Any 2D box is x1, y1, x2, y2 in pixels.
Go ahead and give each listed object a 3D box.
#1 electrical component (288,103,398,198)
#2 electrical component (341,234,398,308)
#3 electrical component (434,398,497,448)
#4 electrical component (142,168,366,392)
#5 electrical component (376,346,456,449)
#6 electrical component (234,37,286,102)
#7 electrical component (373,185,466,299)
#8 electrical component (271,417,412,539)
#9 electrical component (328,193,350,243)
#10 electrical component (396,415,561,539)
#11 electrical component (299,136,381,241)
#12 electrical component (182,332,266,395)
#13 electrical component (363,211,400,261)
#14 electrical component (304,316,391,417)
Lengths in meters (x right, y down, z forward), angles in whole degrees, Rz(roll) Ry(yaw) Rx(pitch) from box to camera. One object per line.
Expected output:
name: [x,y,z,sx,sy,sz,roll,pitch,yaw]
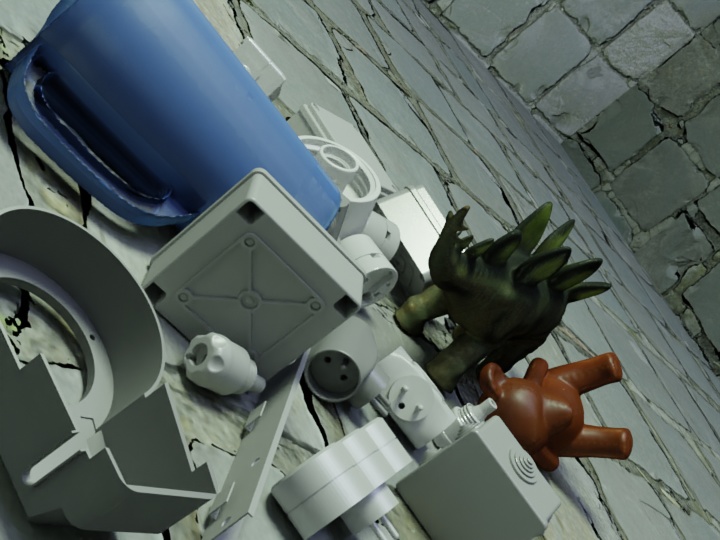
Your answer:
electrical component: [-0.025,-0.113,1.162,0.108,0.056,0.109,59,19,23]
electrical component: [0.000,0.000,1.001,0.055,0.055,0.047,25,27,-54]
electrical component: [0.094,0.134,0.949,0.035,0.061,0.035,45,19,-19]
electrical component: [-0.070,0.008,0.719,0.108,0.109,0.056,45,21,-19]
electrical component: [0.042,0.105,0.886,0.077,0.044,0.079,52,-4,4]
electrical component: [-0.110,-0.174,1.016,0.061,0.062,0.096,47,-6,-11]
electrical component: [0.061,-0.025,1.138,0.113,0.057,0.078,59,-21,23]
electrical component: [0.001,0.148,0.705,0.073,0.052,0.138,54,18,9]
electrical component: [-0.051,-0.048,0.932,0.080,0.051,0.080,17,21,-6]
electrical component: [0.091,0.170,0.813,0.099,0.100,0.048,54,30,8]
electrical component: [-0.032,-0.083,1.014,0.108,0.060,0.108,22,33,-15]
electrical component: [-0.084,0.065,0.694,0.061,0.035,0.035,36,23,-47]
electrical component: [0.005,-0.034,1.082,0.047,0.055,0.055,32,25,-38]
electrical component: [-0.003,0.082,0.845,0.079,0.043,0.077,49,18,-7]
